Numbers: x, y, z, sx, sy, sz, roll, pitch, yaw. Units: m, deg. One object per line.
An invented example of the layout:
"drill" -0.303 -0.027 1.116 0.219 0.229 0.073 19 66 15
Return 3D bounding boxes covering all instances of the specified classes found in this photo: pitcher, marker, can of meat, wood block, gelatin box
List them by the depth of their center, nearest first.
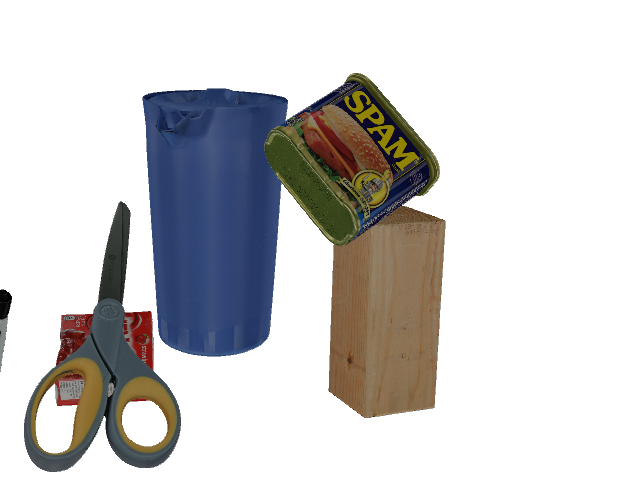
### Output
"can of meat" 0.021 -0.058 0.772 0.083 0.102 0.058 -35 -9 -27
"gelatin box" -0.167 0.090 0.833 0.073 0.030 0.089 -2 30 -8
"pitcher" -0.094 -0.023 1.015 0.149 0.243 0.145 -4 16 -20
"marker" -0.318 0.097 1.044 0.020 0.121 0.020 14 33 -9
"wood block" 0.069 0.073 1.145 0.090 0.206 0.091 -4 14 -26

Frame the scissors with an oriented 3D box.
"scissors" -0.114 0.059 0.652 0.096 0.201 0.016 20 -43 -1
